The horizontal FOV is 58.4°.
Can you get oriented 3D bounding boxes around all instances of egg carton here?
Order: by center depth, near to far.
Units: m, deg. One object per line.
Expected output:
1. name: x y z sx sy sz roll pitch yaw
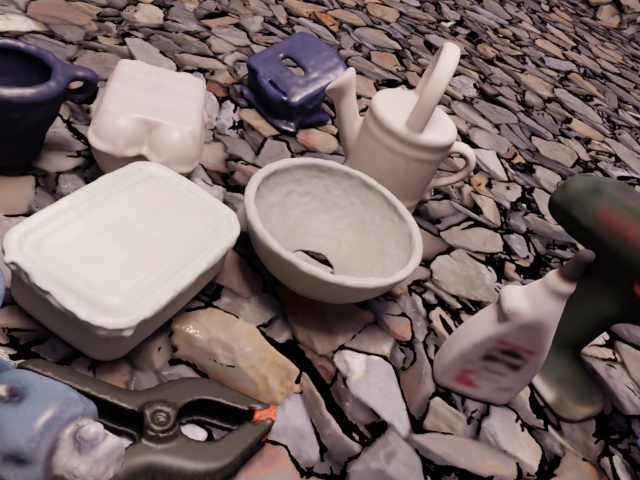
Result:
1. egg carton: -0.167 -0.120 0.575 0.107 0.069 0.150 11 41 -17

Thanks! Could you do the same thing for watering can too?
1. watering can: 0.088 -0.123 0.617 0.173 0.194 0.101 11 41 -17

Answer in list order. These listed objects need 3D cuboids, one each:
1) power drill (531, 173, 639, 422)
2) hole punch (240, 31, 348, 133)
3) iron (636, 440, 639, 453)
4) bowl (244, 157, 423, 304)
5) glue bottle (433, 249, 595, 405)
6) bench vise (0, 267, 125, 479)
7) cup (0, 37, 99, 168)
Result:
1. power drill: 0.264 0.062 0.494 0.076 0.208 0.229 -6 49 -33
2. hole punch: -0.032 -0.202 0.723 0.101 0.091 0.108 -21 58 -42
3. iron: 0.358 0.238 0.402 0.119 0.141 0.257 2 45 -27
4. bowl: 0.005 0.002 0.528 0.168 0.074 0.167 15 40 -13
5. glue bottle: 0.161 0.068 0.460 0.078 0.173 0.037 17 40 -10
6. bench vise: -0.182 0.035 0.276 0.207 0.219 0.121 18 40 -9
7. cup: -0.257 -0.114 0.500 0.118 0.095 0.091 -12 52 -37
